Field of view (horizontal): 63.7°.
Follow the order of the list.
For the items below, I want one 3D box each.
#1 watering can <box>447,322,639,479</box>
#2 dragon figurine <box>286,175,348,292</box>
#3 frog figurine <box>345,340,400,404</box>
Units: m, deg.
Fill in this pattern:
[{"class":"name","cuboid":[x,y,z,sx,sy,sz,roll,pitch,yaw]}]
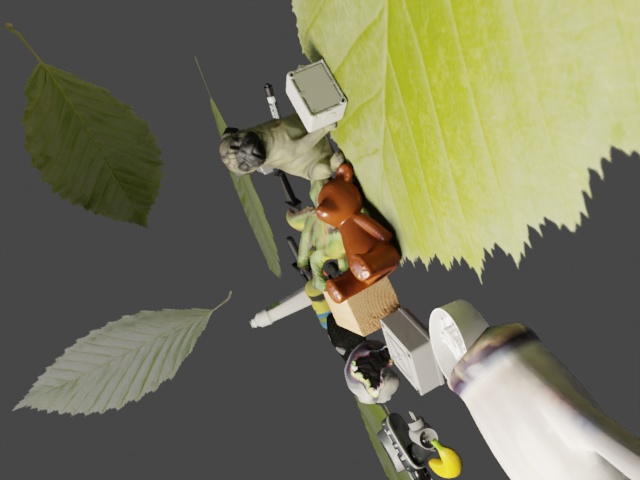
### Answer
[{"class":"watering can","cuboid":[0.221,0.172,0.469,0.228,0.104,0.340,59,168,30]},{"class":"dragon figurine","cuboid":[0.003,-0.054,1.068,0.417,0.123,0.237,48,143,49]},{"class":"frog figurine","cuboid":[0.123,0.309,1.195,0.156,0.122,0.140,68,-156,-63]}]
